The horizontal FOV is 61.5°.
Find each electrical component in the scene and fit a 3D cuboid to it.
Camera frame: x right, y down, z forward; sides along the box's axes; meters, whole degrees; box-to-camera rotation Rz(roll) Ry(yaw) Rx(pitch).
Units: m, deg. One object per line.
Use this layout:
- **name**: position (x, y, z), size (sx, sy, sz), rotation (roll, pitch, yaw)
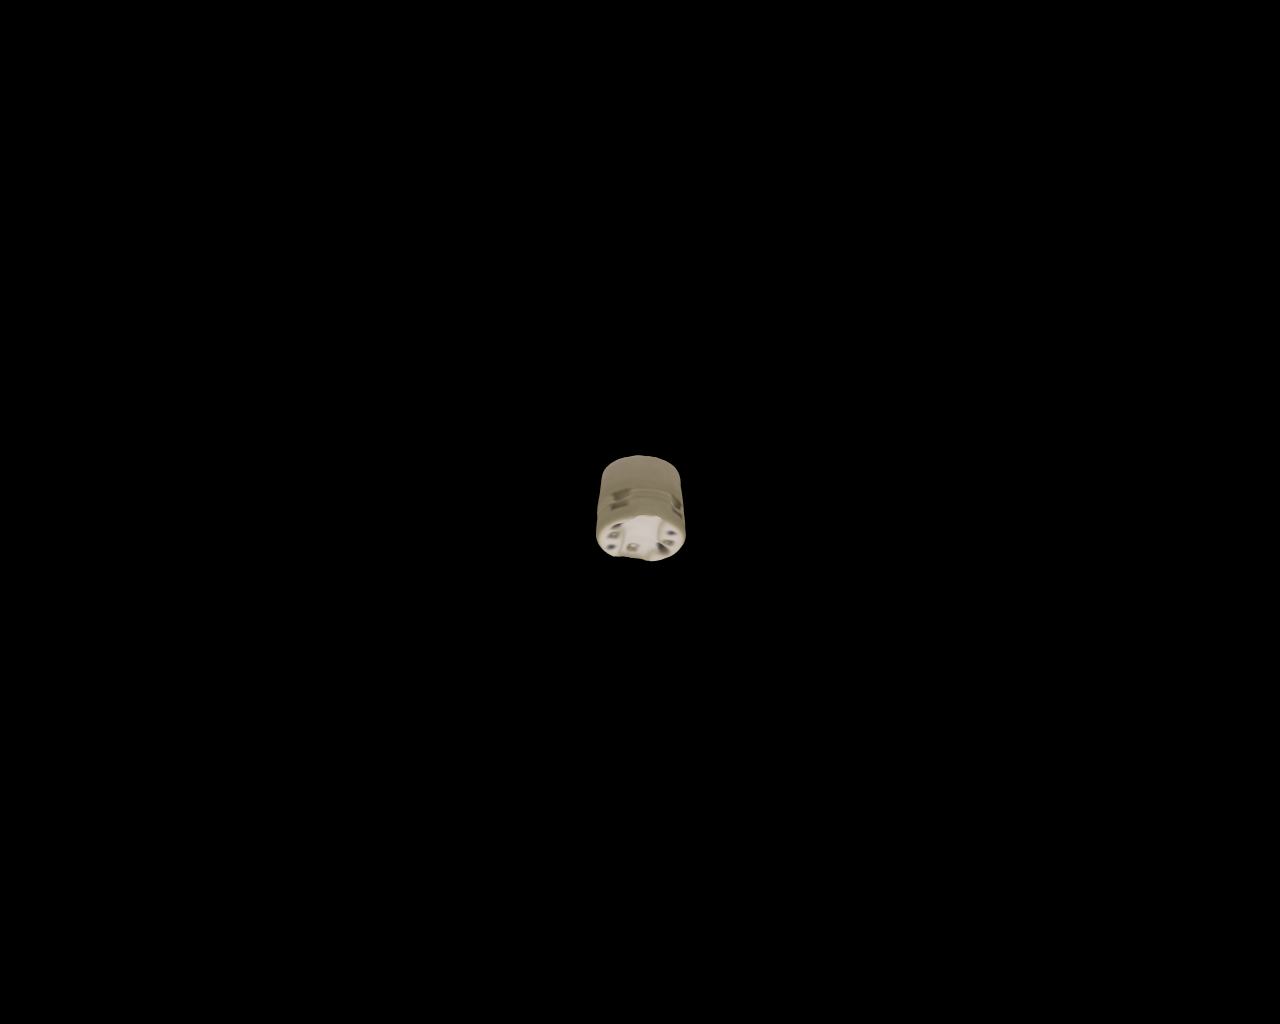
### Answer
- **electrical component**: position (0.001, -0.003, 0.650), size (0.055, 0.047, 0.055), rotation (0, -32, 0)
